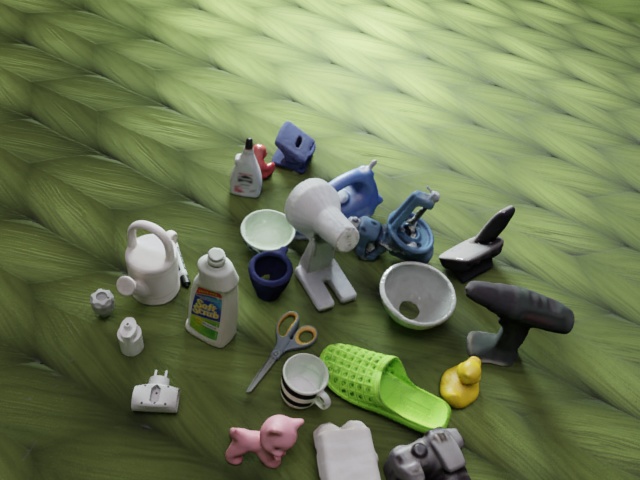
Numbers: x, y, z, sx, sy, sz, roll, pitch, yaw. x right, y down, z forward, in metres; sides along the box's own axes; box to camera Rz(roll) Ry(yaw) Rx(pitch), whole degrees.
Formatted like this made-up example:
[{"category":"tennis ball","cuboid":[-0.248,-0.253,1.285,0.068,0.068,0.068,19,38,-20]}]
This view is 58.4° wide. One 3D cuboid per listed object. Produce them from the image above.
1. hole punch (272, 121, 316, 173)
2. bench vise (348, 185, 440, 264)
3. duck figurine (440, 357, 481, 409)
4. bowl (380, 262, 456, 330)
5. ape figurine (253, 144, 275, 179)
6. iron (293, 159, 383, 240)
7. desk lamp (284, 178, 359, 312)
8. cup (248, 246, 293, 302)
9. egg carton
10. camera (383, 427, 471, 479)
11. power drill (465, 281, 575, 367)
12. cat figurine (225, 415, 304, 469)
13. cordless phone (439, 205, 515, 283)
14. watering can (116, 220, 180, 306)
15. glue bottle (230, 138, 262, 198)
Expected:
[{"category":"hole punch","cuboid":[-0.064,-0.244,1.489,0.101,0.091,0.109,17,49,3]},{"category":"bench vise","cuboid":[0.171,-0.028,1.266,0.208,0.220,0.121,-4,51,-14]},{"category":"duck figurine","cuboid":[0.283,0.273,1.121,0.077,0.086,0.105,32,52,16]},{"category":"bowl","cuboid":[0.203,0.131,1.233,0.167,0.075,0.167,6,49,-6]},{"category":"ape figurine","cuboid":[-0.153,-0.201,1.434,0.076,0.092,0.077,-33,63,-32]},{"category":"iron","cuboid":[0.037,-0.098,1.352,0.259,0.141,0.118,-29,61,-31]},{"category":"desk lamp","cuboid":[0.011,0.004,1.211,0.118,0.213,0.202,-19,56,-25]},{"category":"cup","cuboid":[-0.101,0.075,1.207,0.091,0.095,0.118,23,49,8]},{"category":"egg carton","cuboid":[0.047,0.388,0.987,0.107,0.069,0.150,-2,51,-13]},{"category":"camera","cuboid":[0.204,0.405,0.983,0.143,0.101,0.136,-14,54,-22]},{"category":"power drill","cuboid":[0.373,0.168,1.148,0.229,0.208,0.075,9,49,-4]},{"category":"cat figurine","cuboid":[-0.094,0.334,0.972,0.128,0.118,0.067,6,49,-6]},{"category":"cordless phone","cuboid":[0.363,-0.003,1.306,0.148,0.185,0.094,-28,60,-30]},{"category":"watering can","cuboid":[-0.331,0.042,1.123,0.101,0.194,0.173,5,49,-7]},{"category":"glue bottle","cuboid":[-0.173,-0.173,1.352,0.078,0.173,0.037,5,49,-6]}]
